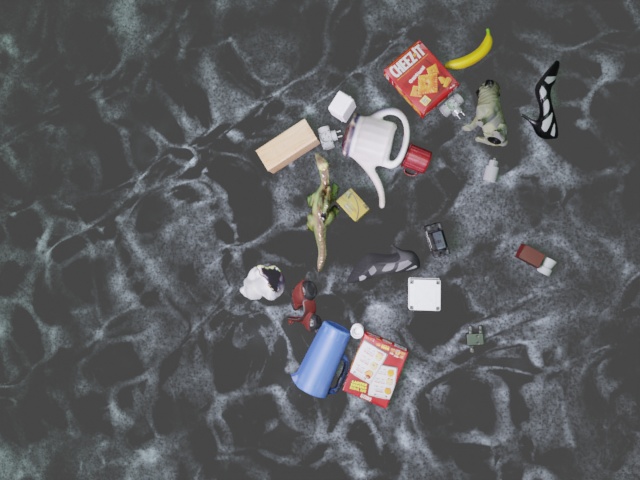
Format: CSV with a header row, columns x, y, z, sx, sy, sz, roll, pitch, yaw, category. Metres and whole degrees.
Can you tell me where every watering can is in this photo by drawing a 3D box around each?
x,y,z,sx,sy,sz,roll,pitch,yaw,category
0.181,-0.301,1.788,0.225,0.104,0.348,17,89,9,watering can

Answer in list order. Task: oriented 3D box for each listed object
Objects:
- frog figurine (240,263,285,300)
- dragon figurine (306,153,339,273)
x,y,z,sx,sy,sz,roll,pitch,yaw,category
-0.206,0.162,1.851,0.137,0.125,0.156,43,131,-3,frog figurine
0.005,-0.088,1.747,0.122,0.242,0.411,-1,88,2,dragon figurine
